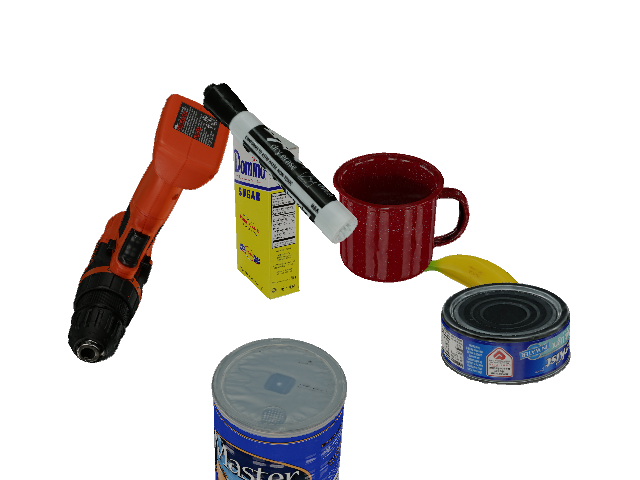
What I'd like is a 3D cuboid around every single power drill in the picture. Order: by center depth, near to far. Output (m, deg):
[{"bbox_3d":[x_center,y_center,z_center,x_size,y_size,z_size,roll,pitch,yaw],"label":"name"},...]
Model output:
[{"bbox_3d":[-0.143,-0.012,0.861,0.057,0.188,0.184,26,30,-16],"label":"power drill"}]

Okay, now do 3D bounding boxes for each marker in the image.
[{"bbox_3d":[-0.025,-0.046,0.591,0.121,0.020,0.020,47,21,21],"label":"marker"}]

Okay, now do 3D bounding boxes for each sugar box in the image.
[{"bbox_3d":[-0.061,-0.033,1.198,0.048,0.176,0.093,-15,28,-25],"label":"sugar box"}]

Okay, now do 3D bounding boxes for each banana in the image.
[{"bbox_3d":[0.180,0.063,1.115,0.069,0.037,0.198,-35,38,-8],"label":"banana"}]

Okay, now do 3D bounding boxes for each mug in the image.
[{"bbox_3d":[0.069,-0.019,0.916,0.117,0.081,0.093,-3,33,-4],"label":"mug"}]

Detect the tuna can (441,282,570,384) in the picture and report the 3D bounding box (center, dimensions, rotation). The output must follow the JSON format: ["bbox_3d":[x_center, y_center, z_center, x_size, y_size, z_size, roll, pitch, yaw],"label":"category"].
[{"bbox_3d":[0.123,0.060,0.709,0.086,0.034,0.086,-4,23,1],"label":"tuna can"}]

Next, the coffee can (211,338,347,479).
[{"bbox_3d":[-0.034,0.163,0.847,0.103,0.140,0.103,2,36,-1],"label":"coffee can"}]
